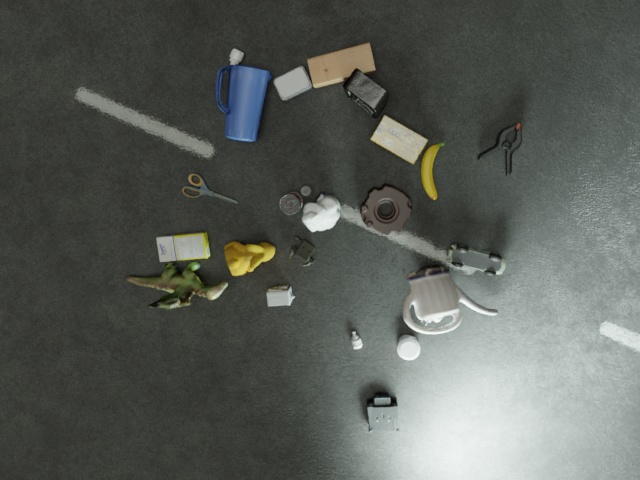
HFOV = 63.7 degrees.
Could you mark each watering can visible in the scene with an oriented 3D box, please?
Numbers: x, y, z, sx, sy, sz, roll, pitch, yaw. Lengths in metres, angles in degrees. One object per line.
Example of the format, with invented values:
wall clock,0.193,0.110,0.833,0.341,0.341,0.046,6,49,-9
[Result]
watering can,0.428,0.193,1.745,0.349,0.102,0.227,-8,76,-18

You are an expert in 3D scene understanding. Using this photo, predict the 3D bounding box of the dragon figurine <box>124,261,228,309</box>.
dragon figurine,-0.511,0.167,1.765,0.410,0.246,0.121,-5,105,3

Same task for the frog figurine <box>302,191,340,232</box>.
frog figurine,0.005,-0.087,1.721,0.136,0.161,0.122,-42,96,11
